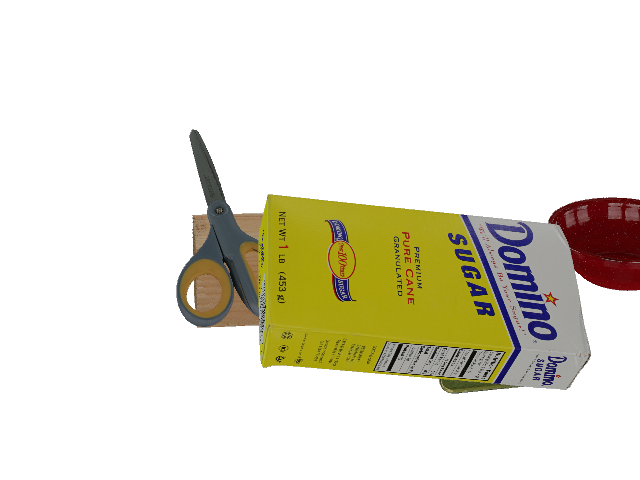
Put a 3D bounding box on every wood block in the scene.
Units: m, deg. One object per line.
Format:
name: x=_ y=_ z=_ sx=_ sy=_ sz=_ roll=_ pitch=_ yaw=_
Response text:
wood block: x=-0.022 y=0.027 z=1.061 sx=0.206 sy=0.091 sz=0.090 roll=-1 pitch=20 yaw=-8

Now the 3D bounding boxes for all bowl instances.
bowl: x=0.327 y=0.009 z=1.158 sx=0.162 sy=0.055 sz=0.162 roll=-2 pitch=27 yaw=1

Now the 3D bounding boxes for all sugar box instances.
sugar box: x=0.054 y=0.028 z=0.592 sx=0.176 sy=0.093 sz=0.048 roll=3 pitch=-38 yaw=-7

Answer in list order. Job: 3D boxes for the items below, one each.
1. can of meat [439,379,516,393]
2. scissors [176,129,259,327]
can of meat: x=0.146 y=0.091 z=0.989 sx=0.102 sy=0.057 sz=0.084 roll=-3 pitch=31 yaw=-15
scissors: x=-0.092 y=-0.007 z=0.826 sx=0.096 sy=0.202 sz=0.016 roll=-26 pitch=-35 yaw=-19
